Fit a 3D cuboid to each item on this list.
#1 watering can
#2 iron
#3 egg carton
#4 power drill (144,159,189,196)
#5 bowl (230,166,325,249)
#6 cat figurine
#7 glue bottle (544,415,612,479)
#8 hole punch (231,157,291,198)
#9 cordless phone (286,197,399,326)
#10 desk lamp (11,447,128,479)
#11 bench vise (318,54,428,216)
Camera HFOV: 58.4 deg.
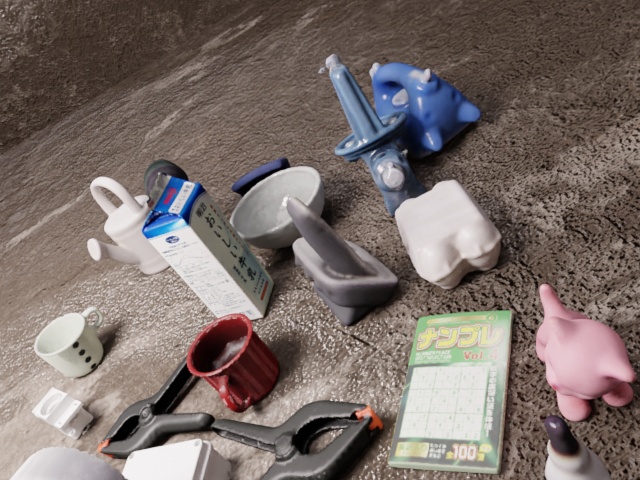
[{"bbox_3d":[-0.342,-0.031,1.038,0.100,0.195,0.173,-16,38,24],"label":"watering can"},{"bbox_3d":[0.139,-0.236,0.946,0.119,0.142,0.257,-38,34,-7],"label":"iron"},{"bbox_3d":[0.155,-0.010,0.714,0.107,0.070,0.150,-28,34,7],"label":"egg carton"},{"bbox_3d":[-0.209,-0.044,0.931,0.076,0.209,0.228,-38,34,-8],"label":"power drill"},{"bbox_3d":[-0.057,-0.040,0.921,0.167,0.075,0.167,-22,35,17],"label":"bowl"},{"bbox_3d":[0.219,0.091,0.490,0.067,0.118,0.127,-24,35,14],"label":"cat figurine"},{"bbox_3d":[0.176,0.167,0.379,0.037,0.174,0.078,-30,34,5],"label":"glue bottle"},{"bbox_3d":[-0.100,-0.105,1.025,0.108,0.091,0.101,-28,34,8],"label":"hole punch"},{"bbox_3d":[0.007,0.003,0.716,0.094,0.185,0.147,-39,34,-9],"label":"cordless phone"},{"bbox_3d":[-0.203,0.312,0.474,0.117,0.214,0.203,-20,36,19],"label":"desk lamp"},{"bbox_3d":[0.083,-0.159,0.824,0.121,0.220,0.206,-38,34,-6],"label":"bench vise"}]
